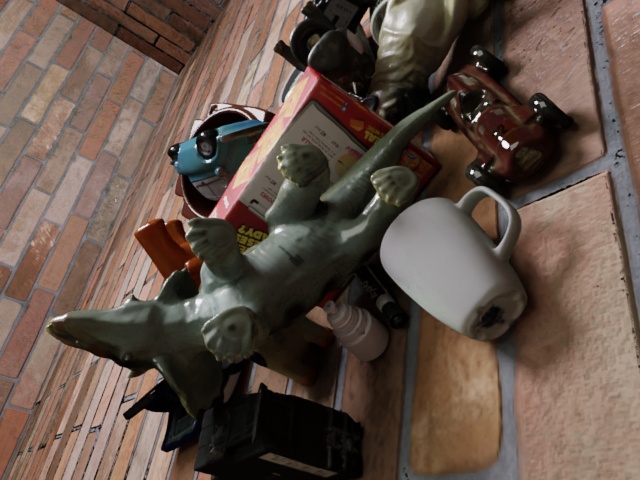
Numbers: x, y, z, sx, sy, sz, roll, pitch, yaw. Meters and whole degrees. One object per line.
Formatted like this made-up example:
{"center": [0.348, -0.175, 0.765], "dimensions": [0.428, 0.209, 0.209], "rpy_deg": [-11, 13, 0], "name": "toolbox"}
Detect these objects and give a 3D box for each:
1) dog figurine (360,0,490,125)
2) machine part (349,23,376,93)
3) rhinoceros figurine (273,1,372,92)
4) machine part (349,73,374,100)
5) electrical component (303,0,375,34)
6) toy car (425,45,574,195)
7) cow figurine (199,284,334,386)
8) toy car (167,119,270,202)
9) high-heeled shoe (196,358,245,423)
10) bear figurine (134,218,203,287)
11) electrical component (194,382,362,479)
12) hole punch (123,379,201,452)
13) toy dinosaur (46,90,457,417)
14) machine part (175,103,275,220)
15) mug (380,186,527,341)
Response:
{"center": [0.121, -0.229, 0.632], "dimensions": [0.172, 0.121, 0.190], "rpy_deg": [-29, -33, -47], "name": "dog figurine"}
{"center": [0.043, -0.283, 0.829], "dimensions": [0.079, 0.079, 0.243], "rpy_deg": [-47, 31, 29], "name": "machine part"}
{"center": [0.007, -0.216, 0.640], "dimensions": [0.073, 0.112, 0.190], "rpy_deg": [-46, 4, 12], "name": "rhinoceros figurine"}
{"center": [0.083, -0.201, 0.703], "dimensions": [0.139, 0.039, 0.084], "rpy_deg": [-55, 45, 9], "name": "machine part"}
{"center": [0.015, -0.303, 0.737], "dimensions": [0.119, 0.075, 0.048], "rpy_deg": [-45, 30, 43], "name": "electrical component"}
{"center": [0.153, -0.121, 0.502], "dimensions": [0.089, 0.053, 0.202], "rpy_deg": [-52, 29, 27], "name": "toy car"}
{"center": [-0.081, 0.089, 0.640], "dimensions": [0.085, 0.127, 0.195], "rpy_deg": [-59, 28, -1], "name": "cow figurine"}
{"center": [-0.135, -0.103, 0.751], "dimensions": [0.162, 0.102, 0.109], "rpy_deg": [-11, 11, 41], "name": "toy car"}
{"center": [-0.130, 0.144, 0.781], "dimensions": [0.249, 0.086, 0.145], "rpy_deg": [-65, -25, -62], "name": "high-heeled shoe"}
{"center": [-0.129, -0.007, 0.738], "dimensions": [0.196, 0.132, 0.120], "rpy_deg": [-32, 0, 5], "name": "bear figurine"}
{"center": [-0.045, 0.188, 0.490], "dimensions": [0.134, 0.115, 0.058], "rpy_deg": [-36, 34, 40], "name": "electrical component"}
{"center": [-0.206, 0.237, 0.792], "dimensions": [0.142, 0.092, 0.116], "rpy_deg": [-43, 2, 39], "name": "hole punch"}
{"center": [-0.030, 0.018, 0.499], "dimensions": [0.405, 0.131, 0.192], "rpy_deg": [-33, -11, -21], "name": "toy dinosaur"}
{"center": [-0.133, -0.111, 0.863], "dimensions": [0.202, 0.087, 0.201], "rpy_deg": [18, 92, 35], "name": "machine part"}
{"center": [0.114, 0.019, 0.415], "dimensions": [0.109, 0.080, 0.107], "rpy_deg": [-48, 39, 14], "name": "mug"}
